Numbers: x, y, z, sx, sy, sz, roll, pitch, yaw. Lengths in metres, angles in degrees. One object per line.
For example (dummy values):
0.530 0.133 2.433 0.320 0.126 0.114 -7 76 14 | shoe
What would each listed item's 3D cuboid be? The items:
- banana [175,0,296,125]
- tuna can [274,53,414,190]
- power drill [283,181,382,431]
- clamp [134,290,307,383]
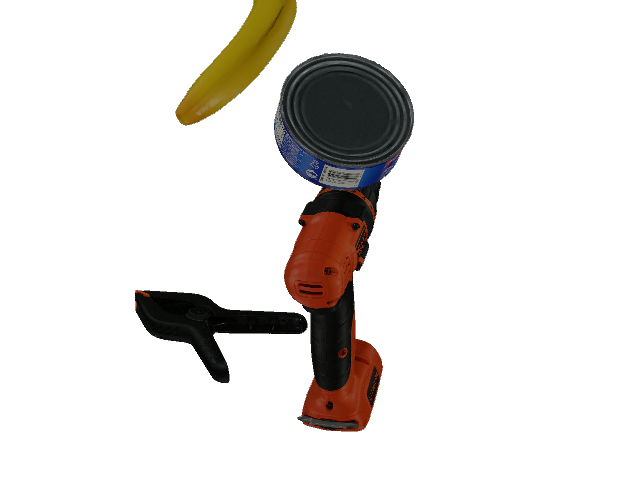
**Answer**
-0.061 -0.167 0.896 0.070 0.197 0.037 -20 -56 36 | banana
0.014 -0.075 0.678 0.086 0.086 0.034 0 -28 -12 | tuna can
0.017 0.046 0.871 0.057 0.188 0.184 4 32 16 | power drill
-0.142 0.103 1.254 0.210 0.036 0.164 14 25 23 | clamp
